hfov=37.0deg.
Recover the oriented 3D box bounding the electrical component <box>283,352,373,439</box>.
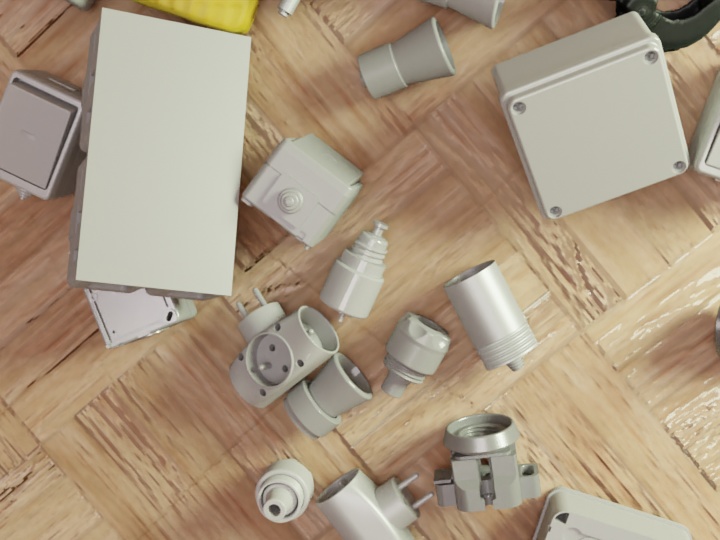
[{"bbox_3d":[-0.025,0.097,0.822,0.055,0.045,0.045,-40,93,12],"label":"electrical component"}]

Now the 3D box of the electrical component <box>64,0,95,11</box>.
[{"bbox_3d":[-0.206,-0.246,0.782,0.062,0.061,0.096,32,93,1],"label":"electrical component"}]

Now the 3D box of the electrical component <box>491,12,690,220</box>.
[{"bbox_3d":[0.159,-0.104,0.741,0.109,0.056,0.108,-20,125,10],"label":"electrical component"}]

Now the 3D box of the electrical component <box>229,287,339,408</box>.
[{"bbox_3d":[-0.067,0.051,0.818,0.077,0.044,0.079,-39,75,23],"label":"electrical component"}]

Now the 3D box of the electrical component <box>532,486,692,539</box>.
[{"bbox_3d":[0.188,0.218,0.810,0.113,0.057,0.078,17,101,4],"label":"electrical component"}]

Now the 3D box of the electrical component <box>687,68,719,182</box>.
[{"bbox_3d":[0.274,-0.104,0.744,0.062,0.061,0.096,19,101,3],"label":"electrical component"}]

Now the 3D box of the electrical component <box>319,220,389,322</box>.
[{"bbox_3d":[0.000,0.000,0.805,0.040,0.040,0.078,25,101,2],"label":"electrical component"}]

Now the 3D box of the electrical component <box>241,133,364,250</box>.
[{"bbox_3d":[-0.038,-0.059,0.771,0.062,0.096,0.061,37,99,0],"label":"electrical component"}]

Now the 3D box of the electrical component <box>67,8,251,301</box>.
[{"bbox_3d":[-0.143,-0.077,0.761,0.105,0.060,0.186,7,81,-22],"label":"electrical component"}]

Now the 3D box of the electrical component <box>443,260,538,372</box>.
[{"bbox_3d":[0.099,0.038,0.798,0.043,0.043,0.081,-27,95,10],"label":"electrical component"}]

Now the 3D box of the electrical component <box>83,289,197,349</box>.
[{"bbox_3d":[-0.173,0.004,0.820,0.062,0.061,0.096,-22,90,8],"label":"electrical component"}]

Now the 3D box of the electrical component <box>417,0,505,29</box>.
[{"bbox_3d":[0.070,-0.201,0.764,0.065,0.044,0.044,18,101,9],"label":"electrical component"}]

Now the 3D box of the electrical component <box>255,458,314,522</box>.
[{"bbox_3d":[-0.060,0.174,0.830,0.043,0.062,0.043,1,100,7],"label":"electrical component"}]

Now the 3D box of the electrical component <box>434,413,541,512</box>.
[{"bbox_3d":[0.094,0.143,0.810,0.078,0.058,0.057,-7,101,8],"label":"electrical component"}]

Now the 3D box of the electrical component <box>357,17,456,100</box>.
[{"bbox_3d":[0.031,-0.150,0.777,0.065,0.044,0.044,-20,96,14],"label":"electrical component"}]

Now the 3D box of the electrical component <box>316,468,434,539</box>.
[{"bbox_3d":[0.020,0.187,0.832,0.079,0.043,0.077,-37,94,11],"label":"electrical component"}]

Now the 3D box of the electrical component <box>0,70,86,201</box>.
[{"bbox_3d":[-0.241,-0.095,0.808,0.062,0.061,0.096,25,101,2],"label":"electrical component"}]

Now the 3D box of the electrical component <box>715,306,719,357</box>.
[{"bbox_3d":[0.289,0.044,0.776,0.055,0.045,0.045,5,100,6],"label":"electrical component"}]

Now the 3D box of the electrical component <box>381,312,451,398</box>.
[{"bbox_3d":[0.038,0.067,0.810,0.043,0.043,0.062,29,103,1],"label":"electrical component"}]
